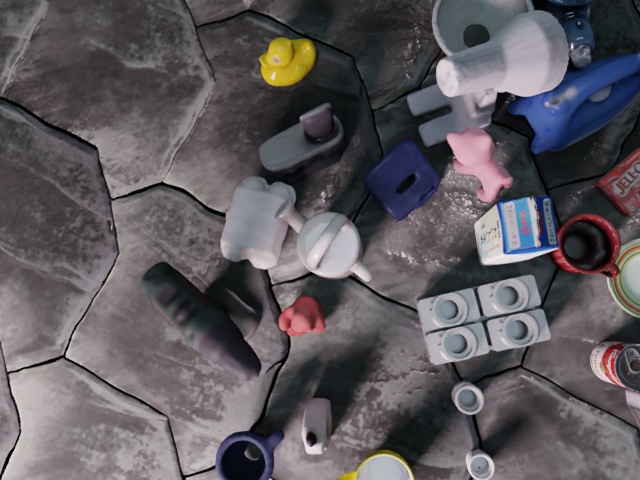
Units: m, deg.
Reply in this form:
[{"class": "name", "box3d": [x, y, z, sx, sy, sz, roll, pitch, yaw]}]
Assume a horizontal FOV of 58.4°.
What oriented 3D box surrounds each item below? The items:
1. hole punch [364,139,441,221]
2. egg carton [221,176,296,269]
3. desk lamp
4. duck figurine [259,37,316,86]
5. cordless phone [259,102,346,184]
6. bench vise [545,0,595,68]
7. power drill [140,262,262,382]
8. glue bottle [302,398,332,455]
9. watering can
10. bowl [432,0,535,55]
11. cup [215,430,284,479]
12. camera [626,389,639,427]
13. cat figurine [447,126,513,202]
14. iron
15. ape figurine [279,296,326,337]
[{"class": "hole punch", "box3d": [0.137, -0.097, 0.940, 0.108, 0.091, 0.101, -43, 82, -1]}, {"class": "egg carton", "box3d": [-0.105, -0.030, 0.965, 0.107, 0.069, 0.150, 14, 85, 7]}, {"class": "desk lamp", "box3d": [0.250, -0.244, 0.886, 0.203, 0.213, 0.118, -21, 82, 2]}, {"class": "duck figurine", "box3d": [-0.058, -0.319, 0.985, 0.104, 0.086, 0.077, -27, 82, 2]}, {"class": "cordless phone", "box3d": [-0.034, -0.166, 0.916, 0.147, 0.185, 0.094, -29, 82, 1]}, {"class": "bench vise", "box3d": [0.409, -0.386, 0.885, 0.121, 0.220, 0.207, -24, 82, 2]}, {"class": "power drill", "box3d": [-0.162, 0.124, 0.882, 0.229, 0.208, 0.075, 38, 88, 8]}, {"class": "glue bottle", "box3d": [-0.006, 0.289, 0.867, 0.037, 0.173, 0.078, -4, 83, 5]}, {"class": "watering can", "box3d": [0.007, 0.005, 0.888, 0.172, 0.194, 0.101, 16, 85, 7]}, {"class": "bowl", "box3d": [0.269, -0.358, 0.967, 0.167, 0.075, 0.167, -1, 83, 5]}, {"class": "cup", "box3d": [-0.101, 0.334, 0.910, 0.118, 0.095, 0.091, -38, 82, 0]}, {"class": "camera", "box3d": [0.562, 0.268, 0.857, 0.137, 0.101, 0.143, -27, 82, 2]}, {"class": "cat figurine", "box3d": [0.261, -0.131, 0.920, 0.067, 0.118, 0.127, -42, 82, 0]}, {"class": "iron", "box3d": [0.440, -0.245, 0.906, 0.258, 0.141, 0.118, -29, 82, 1]}, {"class": "ape figurine", "box3d": [-0.028, 0.128, 0.928, 0.077, 0.092, 0.076, 23, 86, 7]}]
